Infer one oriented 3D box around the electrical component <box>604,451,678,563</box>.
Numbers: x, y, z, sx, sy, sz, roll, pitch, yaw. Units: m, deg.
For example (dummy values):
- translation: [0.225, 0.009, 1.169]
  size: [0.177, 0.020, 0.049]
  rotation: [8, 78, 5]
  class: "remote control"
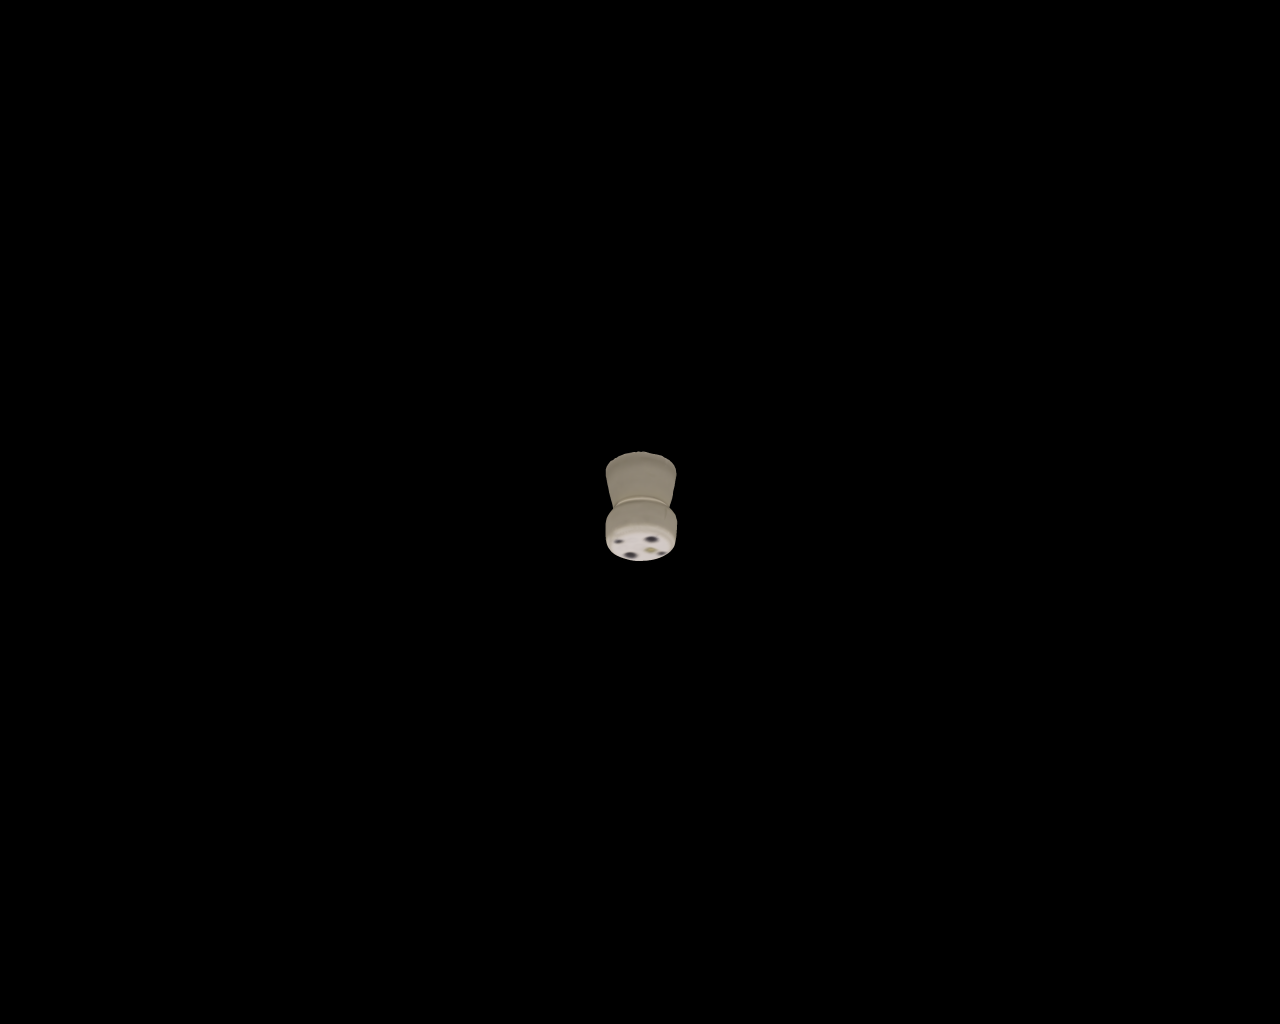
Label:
- translation: [0.001, -0.003, 0.650]
  size: [0.045, 0.055, 0.044]
  rotation: [0, -31, 0]
  class: "electrical component"
